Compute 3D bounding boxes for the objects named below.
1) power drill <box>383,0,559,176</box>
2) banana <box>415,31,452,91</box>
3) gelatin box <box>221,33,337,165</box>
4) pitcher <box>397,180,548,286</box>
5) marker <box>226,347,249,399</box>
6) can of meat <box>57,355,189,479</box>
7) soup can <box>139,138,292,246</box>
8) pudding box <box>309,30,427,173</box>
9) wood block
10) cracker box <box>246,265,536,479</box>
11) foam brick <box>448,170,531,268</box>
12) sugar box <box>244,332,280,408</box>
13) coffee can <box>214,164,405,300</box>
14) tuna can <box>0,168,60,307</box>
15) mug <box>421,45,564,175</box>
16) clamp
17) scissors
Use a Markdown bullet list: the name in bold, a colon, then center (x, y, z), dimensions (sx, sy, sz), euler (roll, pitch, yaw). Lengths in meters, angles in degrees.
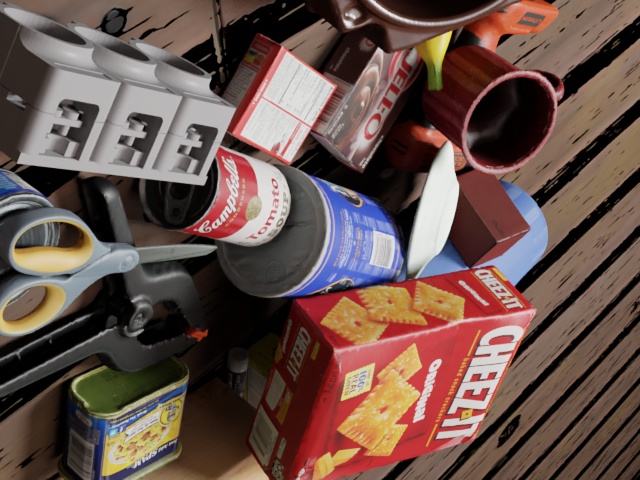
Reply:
- **power drill**: center (0.152, -0.144, 1.006), dimensions (0.184, 0.057, 0.188), euler (-6, 124, -54)
- **banana**: center (0.119, -0.216, 0.887), dimensions (0.197, 0.037, 0.069), euler (-58, 147, -25)
- **gelatin box**: center (-0.035, -0.103, 0.798), dimensions (0.073, 0.030, 0.089), euler (-60, 150, 4)
- **pitcher**: center (0.128, 0.045, 1.090), dimensions (0.242, 0.145, 0.149), euler (-36, 168, -37)
- **marker**: center (-0.080, 0.149, 0.995), dimensions (0.020, 0.020, 0.121), euler (-30, 142, -38)
- **can of meat**: center (-0.153, 0.141, 0.840), dimensions (0.101, 0.058, 0.084), euler (-23, 136, -44)
- **soup can**: center (-0.073, -0.033, 0.772), dimensions (0.068, 0.069, 0.102), euler (-61, 151, 8)
- **pudding box**: center (0.036, -0.122, 0.874), dimensions (0.113, 0.039, 0.090), euler (-56, 151, -1)
- **wood block**: center (-0.138, 0.218, 0.906), dimensions (0.205, 0.091, 0.090), euler (-30, 143, -39)
- **cracker box**: center (0.060, 0.115, 0.892), dimensions (0.213, 0.072, 0.164), euler (-7, 131, -33)
- **foam brick**: center (0.151, -0.022, 1.021), dimensions (0.052, 0.078, 0.051), euler (-19, 162, -36)
- **sugar box**: center (-0.029, 0.180, 1.027), dimensions (0.048, 0.093, 0.176), euler (-35, 146, -32)
- **coffee can**: center (-0.006, 0.001, 0.871), dimensions (0.140, 0.103, 0.103), euler (14, 107, -60)
- **tuna can**: center (-0.201, 0.001, 0.648), dimensions (0.086, 0.034, 0.086), euler (-40, 149, -31)
- **mug**: center (0.149, -0.118, 0.900), dimensions (0.117, 0.082, 0.093), euler (-23, 128, -13)
- **clamp**: center (-0.142, 0.041, 0.776), dimensions (0.209, 0.036, 0.164), euler (13, 107, -61)
- **scissors**: center (-0.146, 0.027, 0.707), dimensions (0.096, 0.016, 0.201), euler (-58, 152, 6)
